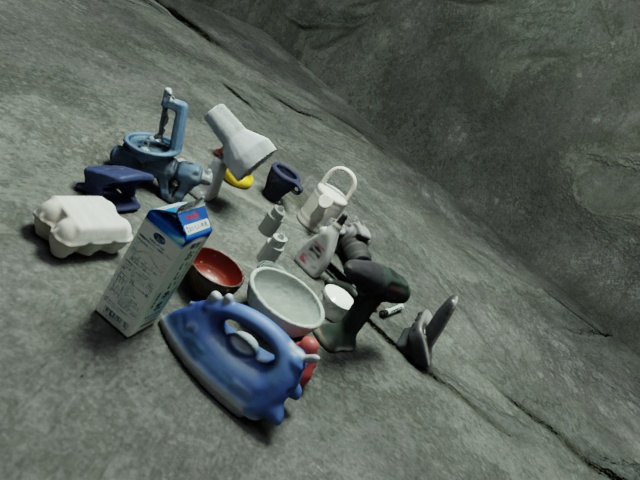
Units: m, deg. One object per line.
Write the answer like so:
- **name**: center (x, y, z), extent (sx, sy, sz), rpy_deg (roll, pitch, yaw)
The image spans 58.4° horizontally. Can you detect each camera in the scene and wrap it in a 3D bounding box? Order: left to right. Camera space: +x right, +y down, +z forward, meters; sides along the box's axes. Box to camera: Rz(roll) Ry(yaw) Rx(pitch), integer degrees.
- **camera**: center (0.084, 0.013, 1.536), extent (0.144, 0.100, 0.136), rpy_deg (22, 26, -29)

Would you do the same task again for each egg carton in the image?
- **egg carton**: center (-0.396, -0.023, 0.965), extent (0.107, 0.069, 0.151), rpy_deg (44, 24, 20)

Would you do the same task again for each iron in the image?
- **iron**: center (-0.126, 0.160, 0.896), extent (0.258, 0.141, 0.119), rpy_deg (38, 22, 5)

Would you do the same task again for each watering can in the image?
- **watering can**: center (0.028, -0.113, 1.580), extent (0.101, 0.194, 0.172), rpy_deg (28, 24, -19)

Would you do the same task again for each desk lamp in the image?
- **desk lamp**: center (-0.233, -0.196, 1.347), extent (0.203, 0.213, 0.118), rpy_deg (36, 22, 1)

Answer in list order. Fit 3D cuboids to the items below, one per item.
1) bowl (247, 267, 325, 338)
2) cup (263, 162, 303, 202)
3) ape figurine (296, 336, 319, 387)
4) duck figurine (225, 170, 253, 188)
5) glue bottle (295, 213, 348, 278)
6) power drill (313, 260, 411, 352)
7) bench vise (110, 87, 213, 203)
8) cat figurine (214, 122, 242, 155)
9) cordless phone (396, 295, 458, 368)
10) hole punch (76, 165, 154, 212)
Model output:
- **bowl**: center (-0.077, 0.133, 1.105), extent (0.168, 0.074, 0.167), rpy_deg (30, 23, -14)
- **cup**: center (-0.105, -0.145, 1.585), extent (0.117, 0.095, 0.092), rpy_deg (44, 24, 19)
- **ape figurine**: center (-0.032, 0.206, 1.002), extent (0.078, 0.092, 0.076), rpy_deg (23, 25, -27)
- **duck figurine**: center (-0.207, -0.193, 1.545), extent (0.077, 0.086, 0.105), rpy_deg (46, 24, 23)
- **glue bottle**: center (0.012, 0.005, 1.355), extent (0.078, 0.173, 0.037), rpy_deg (42, 23, 15)
- **power drill**: center (0.080, 0.130, 1.159), extent (0.230, 0.208, 0.075), rpy_deg (8, 35, -49)
- **bench vise**: center (-0.318, -0.206, 1.238), extent (0.208, 0.219, 0.121), rpy_deg (21, 26, -31)
- **cat figurine**: center (-0.237, -0.276, 1.623), extent (0.067, 0.117, 0.128), rpy_deg (45, 24, 22)
- **cordless phone**: center (0.272, 0.194, 1.337), extent (0.094, 0.185, 0.148), rpy_deg (37, 22, 3)
- **hole punch**: center (-0.398, -0.116, 1.117), extent (0.101, 0.091, 0.109), rpy_deg (42, 23, 14)
